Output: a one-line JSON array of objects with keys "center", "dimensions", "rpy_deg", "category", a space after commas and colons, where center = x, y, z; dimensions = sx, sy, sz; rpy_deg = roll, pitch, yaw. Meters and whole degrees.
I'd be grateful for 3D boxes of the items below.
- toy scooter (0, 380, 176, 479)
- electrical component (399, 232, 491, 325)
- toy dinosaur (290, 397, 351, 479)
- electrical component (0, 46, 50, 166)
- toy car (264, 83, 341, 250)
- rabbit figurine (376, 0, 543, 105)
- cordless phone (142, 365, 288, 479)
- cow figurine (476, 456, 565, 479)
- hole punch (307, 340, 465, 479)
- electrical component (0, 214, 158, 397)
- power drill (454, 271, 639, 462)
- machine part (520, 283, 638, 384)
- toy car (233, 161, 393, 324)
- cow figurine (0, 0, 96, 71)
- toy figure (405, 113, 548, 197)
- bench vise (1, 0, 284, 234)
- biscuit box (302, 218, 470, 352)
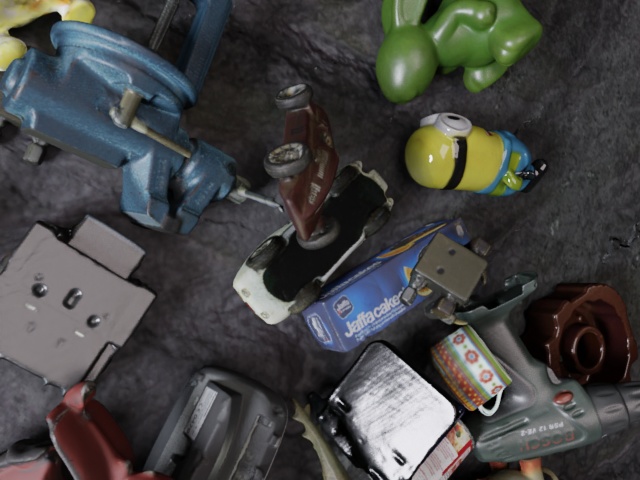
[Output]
[{"center": [-0.194, 0.178, 0.396], "dimensions": [0.184, 0.075, 0.135], "rpy_deg": [-16, 93, 9], "category": "toy scooter"}, {"center": [0.134, 0.039, 0.553], "dimensions": [0.078, 0.045, 0.102], "rpy_deg": [26, 70, 7], "category": "electrical component"}, {"center": [0.082, 0.367, 0.485], "dimensions": [0.105, 0.199, 0.471], "rpy_deg": [-21, 96, -26], "category": "toy dinosaur"}, {"center": [-0.244, -0.114, 0.451], "dimensions": [0.063, 0.021, 0.094], "rpy_deg": [22, 76, -25], "category": "electrical component"}, {"center": [-0.009, -0.073, 0.486], "dimensions": [0.053, 0.202, 0.089], "rpy_deg": [-14, 123, 8], "category": "toy car"}, {"center": [0.133, -0.229, 0.604], "dimensions": [0.170, 0.121, 0.159], "rpy_deg": [-32, 98, -10], "category": "rabbit figurine"}, {"center": [-0.062, 0.214, 0.502], "dimensions": [0.184, 0.089, 0.146], "rpy_deg": [36, 70, -32], "category": "cordless phone"}, {"center": [0.234, 0.319, 0.624], "dimensions": [0.195, 0.085, 0.127], "rpy_deg": [-1, 78, -41], "category": "cow figurine"}, {"center": [0.073, 0.174, 0.543], "dimensions": [0.142, 0.092, 0.116], "rpy_deg": [41, 95, 21], "category": "hole punch"}, {"center": [-0.206, 0.048, 0.440], "dimensions": [0.115, 0.058, 0.134], "rpy_deg": [36, 72, -23], "category": "electrical component"}, {"center": [0.257, 0.143, 0.625], "dimensions": [0.232, 0.086, 0.207], "rpy_deg": [-25, 95, 3], "category": "power drill"}, {"center": [0.344, 0.144, 0.716], "dimensions": [0.179, 0.056, 0.179], "rpy_deg": [1, 87, -26], "category": "machine part"}, {"center": [-0.001, -0.002, 0.550], "dimensions": [0.073, 0.056, 0.202], "rpy_deg": [48, 66, -9], "category": "toy car"}, {"center": [-0.269, -0.182, 0.413], "dimensions": [0.098, 0.068, 0.167], "rpy_deg": [41, 63, 14], "category": "cow figurine"}, {"center": [0.185, -0.092, 0.637], "dimensions": [0.180, 0.082, 0.089], "rpy_deg": [14, 78, -28], "category": "toy figure"}, {"center": [-0.127, -0.133, 0.460], "dimensions": [0.223, 0.129, 0.240], "rpy_deg": [24, 80, -29], "category": "bench vise"}, {"center": [0.078, 0.045, 0.582], "dimensions": [0.203, 0.063, 0.059], "rpy_deg": [-29, 99, -26], "category": "biscuit box"}]
